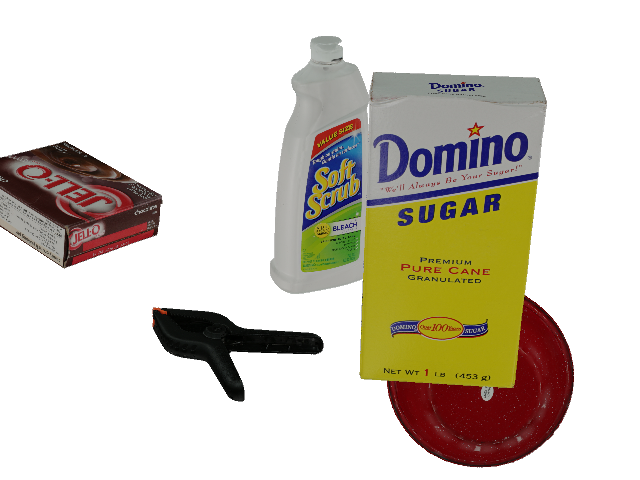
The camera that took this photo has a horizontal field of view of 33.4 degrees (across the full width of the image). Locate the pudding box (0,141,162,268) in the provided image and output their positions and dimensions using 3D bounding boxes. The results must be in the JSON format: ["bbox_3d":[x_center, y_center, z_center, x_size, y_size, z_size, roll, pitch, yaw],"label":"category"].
[{"bbox_3d":[-0.186,-0.029,0.777,0.114,0.039,0.089,26,30,30],"label":"pudding box"}]

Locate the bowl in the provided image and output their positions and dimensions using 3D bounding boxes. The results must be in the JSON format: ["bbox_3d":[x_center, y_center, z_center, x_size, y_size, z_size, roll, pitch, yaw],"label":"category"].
[{"bbox_3d":[0.136,0.121,0.901,0.162,0.162,0.055,0,5,4],"label":"bowl"}]

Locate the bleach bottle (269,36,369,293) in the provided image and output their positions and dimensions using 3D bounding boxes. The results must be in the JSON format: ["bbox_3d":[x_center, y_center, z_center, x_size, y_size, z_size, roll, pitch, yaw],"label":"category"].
[{"bbox_3d":[-0.001,-0.075,1.056,0.102,0.251,0.068,-10,28,-19],"label":"bleach bottle"}]

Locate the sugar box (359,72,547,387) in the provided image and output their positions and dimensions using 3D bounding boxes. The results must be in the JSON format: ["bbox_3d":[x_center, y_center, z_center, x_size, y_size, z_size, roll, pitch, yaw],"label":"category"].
[{"bbox_3d":[0.070,-0.003,0.597,0.093,0.176,0.048,2,29,4],"label":"sugar box"}]

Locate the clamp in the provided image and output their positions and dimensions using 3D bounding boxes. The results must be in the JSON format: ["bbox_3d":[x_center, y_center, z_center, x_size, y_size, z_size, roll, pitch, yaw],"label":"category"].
[{"bbox_3d":[-0.123,0.125,1.259,0.210,0.036,0.164,14,23,25],"label":"clamp"}]
